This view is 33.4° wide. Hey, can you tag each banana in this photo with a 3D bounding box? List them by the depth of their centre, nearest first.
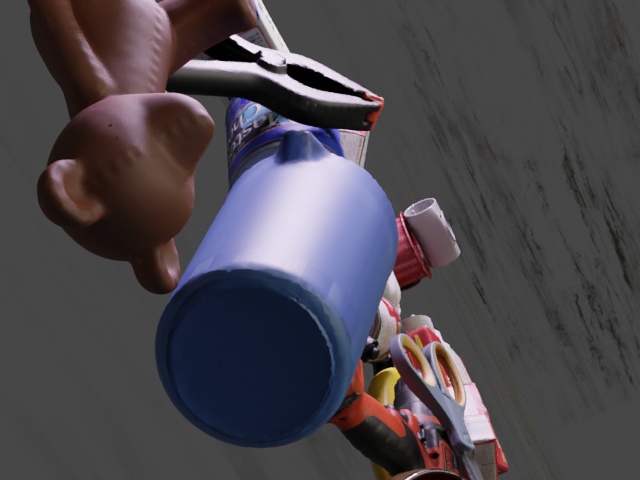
[{"bbox_3d":[0.070,0.179,0.993,0.069,0.037,0.197,37,28,-19],"label":"banana"}]

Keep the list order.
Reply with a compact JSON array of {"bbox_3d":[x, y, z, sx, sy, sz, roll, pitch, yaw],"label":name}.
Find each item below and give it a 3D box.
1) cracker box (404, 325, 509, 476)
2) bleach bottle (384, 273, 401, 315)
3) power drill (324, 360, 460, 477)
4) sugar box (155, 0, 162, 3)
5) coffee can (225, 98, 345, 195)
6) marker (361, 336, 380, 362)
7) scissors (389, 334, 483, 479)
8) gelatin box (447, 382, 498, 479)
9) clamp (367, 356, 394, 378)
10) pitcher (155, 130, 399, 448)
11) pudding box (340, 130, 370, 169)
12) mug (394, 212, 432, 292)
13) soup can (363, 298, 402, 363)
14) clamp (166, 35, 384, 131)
[{"bbox_3d":[0.151,0.208,1.288,0.164,0.072,0.213,69,11,21],"label":"cracker box"},{"bbox_3d":[0.035,0.000,1.207,0.102,0.068,0.250,-103,167,-48],"label":"bleach bottle"},{"bbox_3d":[0.051,0.137,0.883,0.187,0.057,0.184,48,22,-30],"label":"power drill"},{"bbox_3d":[-0.121,-0.245,0.887,0.048,0.093,0.176,57,12,-30],"label":"sugar box"},{"bbox_3d":[-0.030,-0.071,0.920,0.102,0.103,0.140,59,12,-32],"label":"coffee can"},{"bbox_3d":[-0.003,0.057,0.818,0.121,0.020,0.020,32,-7,29],"label":"marker"},{"bbox_3d":[0.099,0.149,0.851,0.096,0.016,0.202,36,27,-29],"label":"scissors"},{"bbox_3d":[0.134,0.179,0.935,0.089,0.030,0.073,-101,-177,-65],"label":"gelatin box"},{"bbox_3d":[0.067,0.126,1.148,0.171,0.039,0.120,-44,118,-76],"label":"clamp"},{"bbox_3d":[-0.021,0.041,0.675,0.149,0.145,0.242,43,17,-6],"label":"pitcher"},{"bbox_3d":[0.030,-0.081,1.278,0.090,0.039,0.113,-61,161,-76],"label":"pudding box"},{"bbox_3d":[0.091,0.029,1.361,0.117,0.081,0.093,53,16,-49],"label":"mug"},{"bbox_3d":[0.034,0.080,0.996,0.068,0.068,0.102,68,11,13],"label":"soup can"},{"bbox_3d":[-0.049,-0.129,0.857,0.210,0.036,0.164,21,29,-8],"label":"clamp"}]
